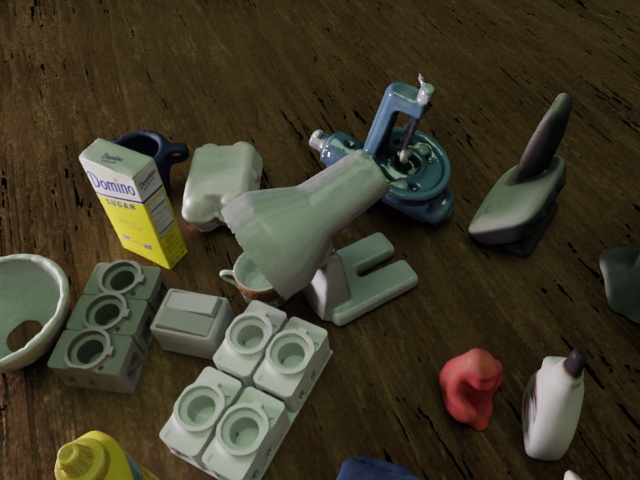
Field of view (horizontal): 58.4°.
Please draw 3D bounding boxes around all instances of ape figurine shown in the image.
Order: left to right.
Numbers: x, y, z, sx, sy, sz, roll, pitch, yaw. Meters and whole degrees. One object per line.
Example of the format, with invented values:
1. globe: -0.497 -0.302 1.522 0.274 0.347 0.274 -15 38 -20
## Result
1. ape figurine: 0.164 0.148 0.607 0.078 0.092 0.076 -29 54 -16

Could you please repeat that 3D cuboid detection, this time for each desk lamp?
1. desk lamp: 0.006 0.002 0.663 0.203 0.214 0.117 -26 53 -14

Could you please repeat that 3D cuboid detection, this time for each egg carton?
1. egg carton: -0.139 -0.080 0.837 0.107 0.069 0.150 -3 51 4

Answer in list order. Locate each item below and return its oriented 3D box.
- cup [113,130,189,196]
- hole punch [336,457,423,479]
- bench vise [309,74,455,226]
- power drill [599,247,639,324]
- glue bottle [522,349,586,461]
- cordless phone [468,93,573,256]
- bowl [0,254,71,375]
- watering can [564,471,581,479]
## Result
1. cup: -0.245 -0.103 0.851 0.117 0.095 0.091 -9 51 -1
2. hole punch: 0.056 0.257 0.534 0.108 0.091 0.101 12 54 16
3. bench vise: 0.076 -0.115 0.745 0.207 0.220 0.121 5 52 11
4. power drill: 0.382 -0.013 0.637 0.075 0.209 0.229 1 52 8
5. glue bottle: 0.227 0.148 0.548 0.037 0.173 0.078 1 52 7
6. cordless phone: 0.259 -0.084 0.722 0.094 0.185 0.148 23 57 23
7. bowl: -0.384 0.103 0.716 0.167 0.075 0.167 -3 51 4
8. watering can: 0.154 0.255 0.458 0.100 0.194 0.173 23 58 23
